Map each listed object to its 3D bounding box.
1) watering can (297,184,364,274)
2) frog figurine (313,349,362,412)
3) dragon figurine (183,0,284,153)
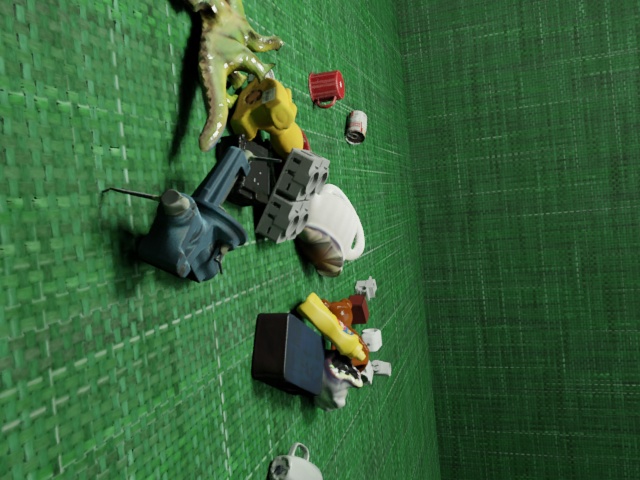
[{"bbox_3d":[0.004,-0.065,1.297,0.342,0.103,0.230,52,41,-26],"label":"watering can"},{"bbox_3d":[0.013,0.339,1.221,0.123,0.157,0.139,-6,50,-52],"label":"frog figurine"},{"bbox_3d":[-0.188,-0.349,0.864,0.239,0.121,0.420,50,33,-30],"label":"dragon figurine"}]
